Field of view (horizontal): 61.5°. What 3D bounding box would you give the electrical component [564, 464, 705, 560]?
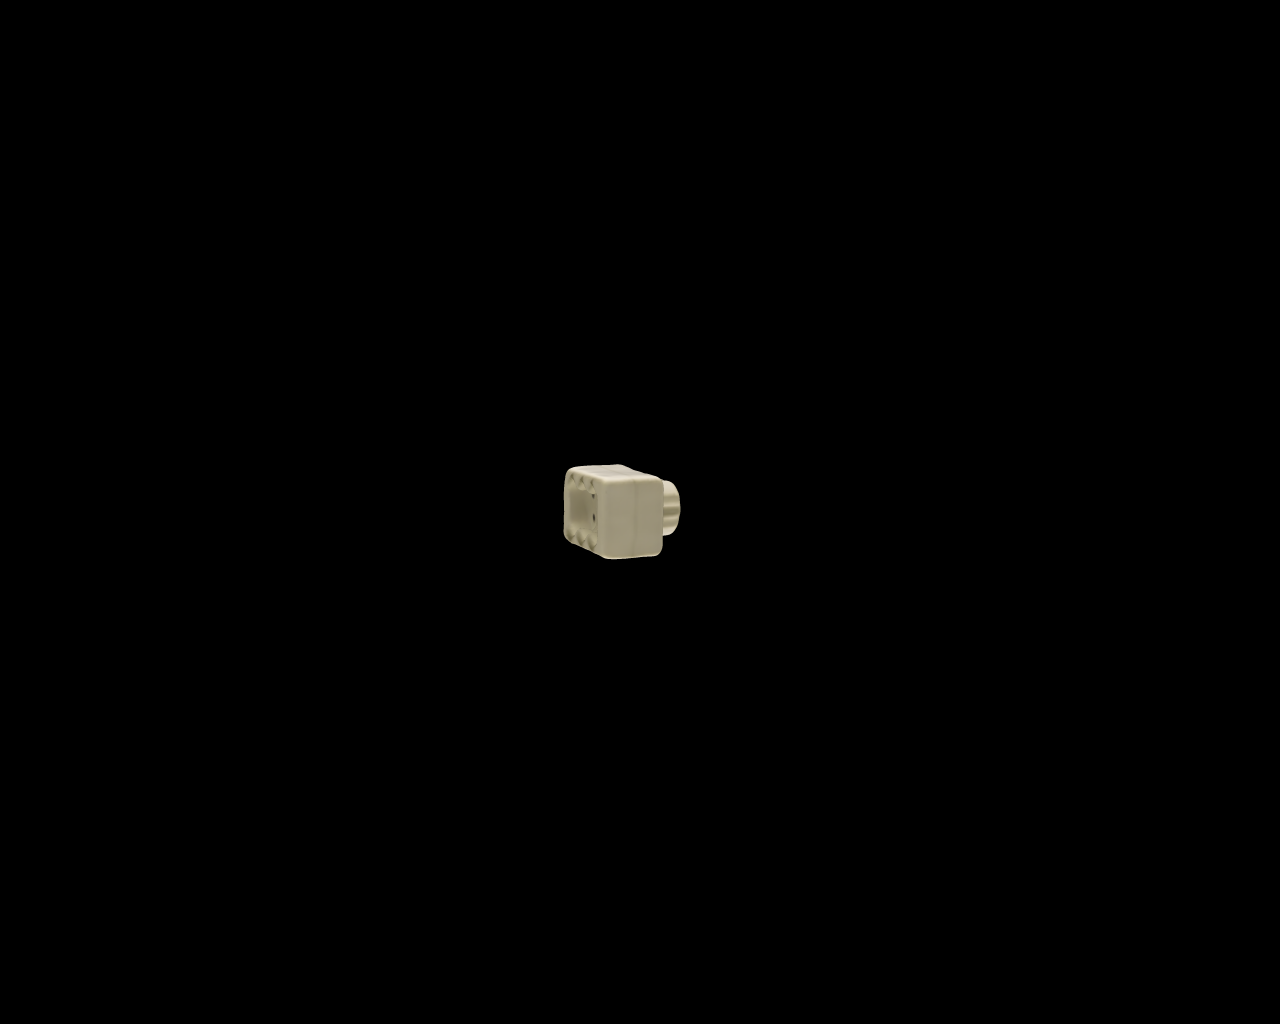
[{"bbox_3d":[0.001,-0.003,0.650,0.077,0.047,0.066,-4,10,-23],"label":"electrical component"}]
